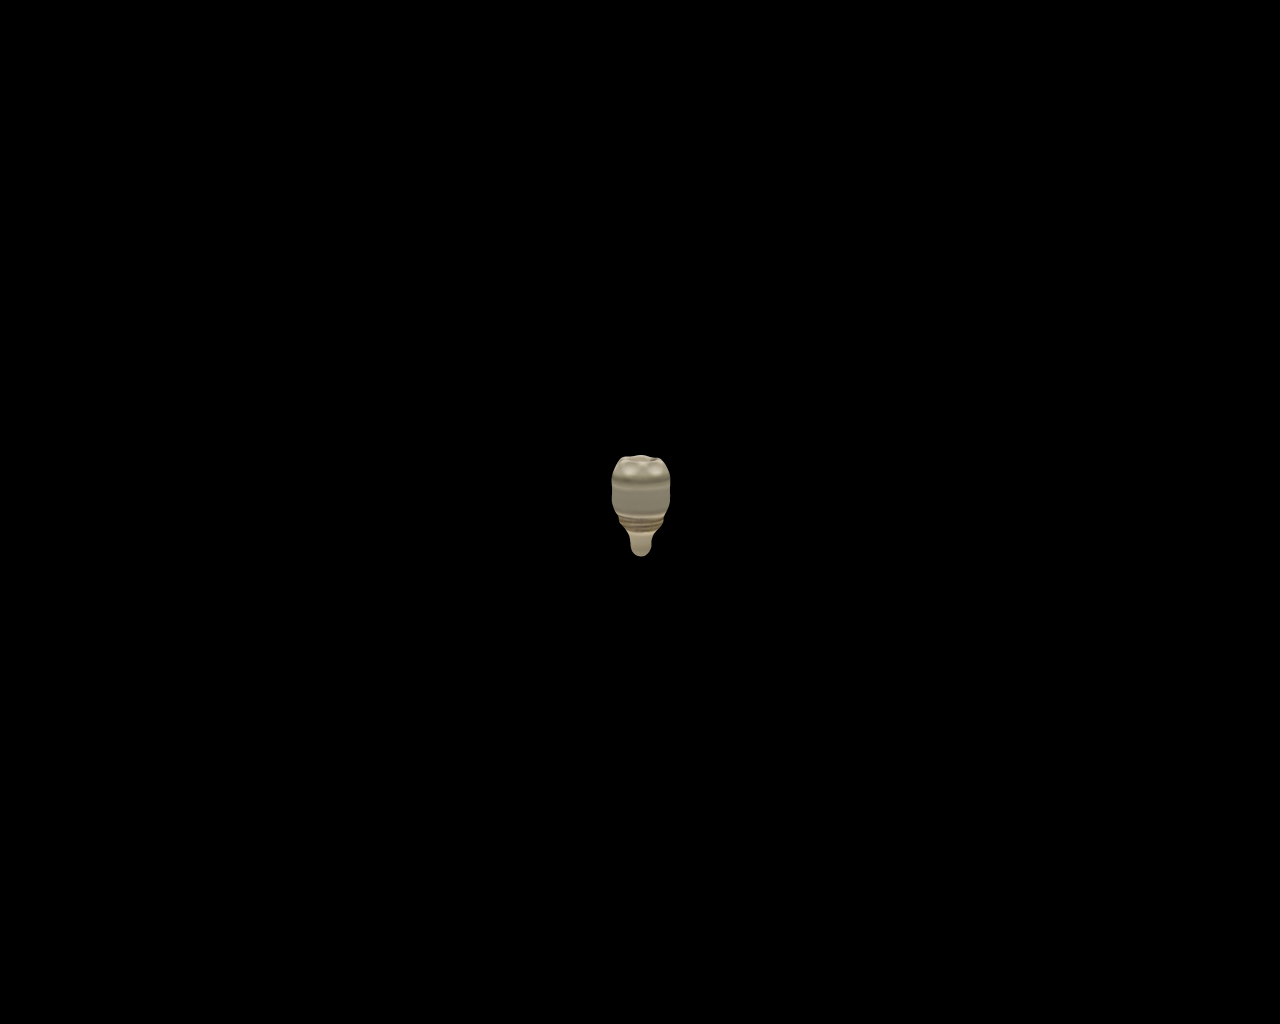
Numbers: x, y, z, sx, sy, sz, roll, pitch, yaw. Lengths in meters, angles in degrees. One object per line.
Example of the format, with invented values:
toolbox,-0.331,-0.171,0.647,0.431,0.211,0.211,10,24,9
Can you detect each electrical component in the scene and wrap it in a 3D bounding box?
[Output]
electrical component,0.001,-0.003,0.650,0.035,0.061,0.035,0,12,0
